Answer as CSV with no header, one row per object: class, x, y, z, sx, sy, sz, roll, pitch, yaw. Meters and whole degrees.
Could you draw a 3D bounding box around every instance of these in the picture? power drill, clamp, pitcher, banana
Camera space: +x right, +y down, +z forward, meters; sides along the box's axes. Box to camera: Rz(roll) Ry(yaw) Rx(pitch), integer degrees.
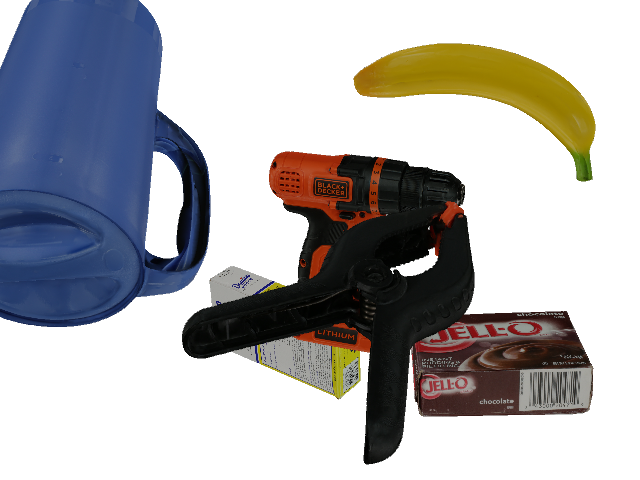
power drill,0.040,0.010,1.012,0.185,0.188,0.057,9,20,17
clamp,0.030,0.038,0.532,0.171,0.039,0.120,-33,58,-32
pitcher,-0.165,-0.067,0.745,0.145,0.243,0.149,-16,-44,19
banana,0.125,-0.108,0.787,0.197,0.069,0.037,20,-3,-7

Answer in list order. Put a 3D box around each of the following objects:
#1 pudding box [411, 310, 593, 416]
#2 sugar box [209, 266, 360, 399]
pudding box,0.119,0.081,0.719,0.113,0.039,0.090,0,21,2
sugar box,-0.039,0.097,1.159,0.176,0.093,0.048,22,38,34
